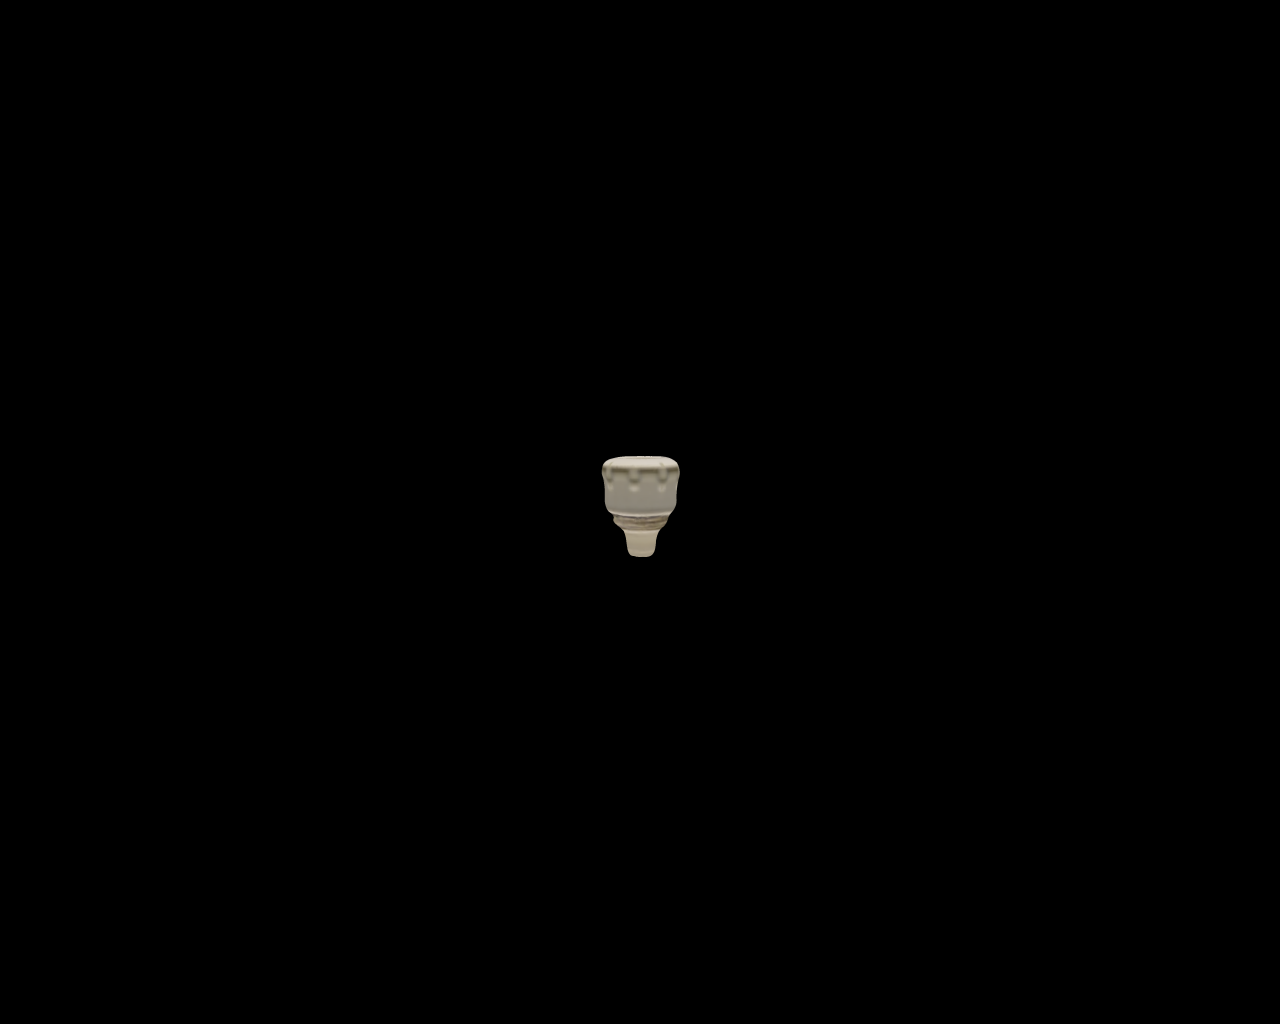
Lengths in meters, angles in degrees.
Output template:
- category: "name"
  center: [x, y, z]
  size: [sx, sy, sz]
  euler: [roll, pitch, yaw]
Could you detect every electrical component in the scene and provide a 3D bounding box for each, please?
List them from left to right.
- category: "electrical component"
  center: [0.001, -0.003, 0.650]
  size: [0.048, 0.062, 0.048]
  euler: [0, 7, 0]
